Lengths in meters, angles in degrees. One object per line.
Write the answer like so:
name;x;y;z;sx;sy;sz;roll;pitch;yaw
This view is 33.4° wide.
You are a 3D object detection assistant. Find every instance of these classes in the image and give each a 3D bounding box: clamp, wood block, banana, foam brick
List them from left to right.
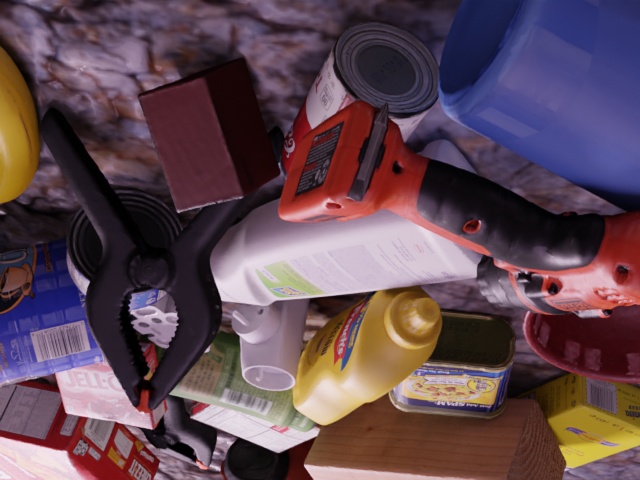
banana;-0.219;-0.081;0.713;0.070;0.037;0.198;22;148;16
clamp;-0.120;0.011;0.722;0.164;0.210;0.036;12;-170;6
clamp;-0.152;0.188;1.099;0.120;0.039;0.171;-6;145;40
foam brick;-0.067;-0.064;0.651;0.051;0.052;0.078;-10;104;29
wood block;0.103;0.202;0.966;0.206;0.090;0.090;-4;131;36

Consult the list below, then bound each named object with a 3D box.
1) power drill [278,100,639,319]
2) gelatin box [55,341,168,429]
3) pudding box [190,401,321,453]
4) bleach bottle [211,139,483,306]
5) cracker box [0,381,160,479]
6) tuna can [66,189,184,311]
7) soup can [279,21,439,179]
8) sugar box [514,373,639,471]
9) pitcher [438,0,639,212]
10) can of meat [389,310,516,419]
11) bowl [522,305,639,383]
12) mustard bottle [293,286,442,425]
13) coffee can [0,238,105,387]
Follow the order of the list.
power drill;0.076;-0.008;0.582;0.187;0.057;0.185;19;168;-14
gelatin box;-0.177;0.116;0.889;0.089;0.030;0.073;7;125;18
pudding box;-0.057;0.165;1.044;0.113;0.039;0.090;29;142;-24
bleach bottle;-0.005;0.001;0.760;0.251;0.068;0.102;-11;143;31
cracker box;-0.297;0.207;1.106;0.214;0.072;0.164;6;148;24
tuna can;-0.142;0.008;0.780;0.086;0.086;0.034;13;149;-7
soup can;0.023;-0.072;0.635;0.068;0.068;0.102;16;146;-12
sugar box;0.217;0.175;0.985;0.093;0.048;0.177;24;143;-20
pitcher;0.194;-0.075;0.548;0.242;0.149;0.145;22;172;-14
can of meat;0.110;0.103;0.892;0.102;0.057;0.084;5;145;5
bowl;0.229;0.044;0.772;0.162;0.055;0.162;6;147;4
mustard bottle;0.041;0.079;0.808;0.058;0.096;0.192;34;153;-7
coffee can;-0.234;0.058;0.820;0.140;0.103;0.103;-13;149;-13
